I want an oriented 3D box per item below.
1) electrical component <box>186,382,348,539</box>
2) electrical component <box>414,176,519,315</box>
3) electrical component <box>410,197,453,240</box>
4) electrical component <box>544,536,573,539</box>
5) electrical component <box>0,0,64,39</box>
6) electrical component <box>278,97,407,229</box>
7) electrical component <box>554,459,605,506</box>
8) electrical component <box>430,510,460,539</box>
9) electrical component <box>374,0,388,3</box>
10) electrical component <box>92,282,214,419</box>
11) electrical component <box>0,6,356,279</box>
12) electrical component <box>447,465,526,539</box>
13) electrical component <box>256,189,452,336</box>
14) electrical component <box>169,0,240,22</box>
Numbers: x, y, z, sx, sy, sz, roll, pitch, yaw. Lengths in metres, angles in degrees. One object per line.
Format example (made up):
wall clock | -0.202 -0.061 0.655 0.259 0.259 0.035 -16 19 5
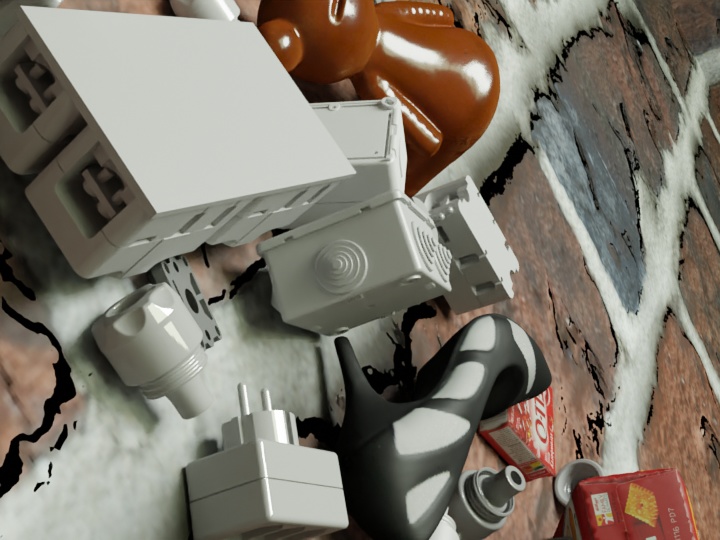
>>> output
electrical component | -0.048 0.093 0.531 0.066 0.047 0.076 24 49 -53
electrical component | 0.074 -0.017 0.818 0.089 0.056 0.050 57 30 -24
electrical component | 0.027 -0.024 0.720 0.047 0.077 0.066 64 27 -6
electrical component | 0.110 0.211 0.713 0.076 0.066 0.047 77 3 -65
electrical component | -0.145 -0.204 0.520 0.060 0.105 0.186 39 38 -42
electrical component | -0.021 -0.062 0.664 0.061 0.096 0.061 80 12 -45
electrical component | 0.194 0.191 0.895 0.065 0.044 0.044 48 33 -41
electrical component | 0.044 0.164 0.655 0.035 0.035 0.061 55 28 -21
electrical component | 0.006 -0.219 0.878 0.035 0.035 0.061 61 30 -12
electrical component | -0.091 0.040 0.499 0.062 0.043 0.043 59 28 -18
electrical component | -0.092 -0.065 0.534 0.105 0.060 0.186 56 27 7
electrical component | 0.079 0.148 0.694 0.048 0.062 0.048 29 38 -26
electrical component | 0.000 0.000 0.621 0.100 0.100 0.048 29 41 -71
electrical component | -0.088 -0.150 0.659 0.061 0.035 0.035 55 29 -27
